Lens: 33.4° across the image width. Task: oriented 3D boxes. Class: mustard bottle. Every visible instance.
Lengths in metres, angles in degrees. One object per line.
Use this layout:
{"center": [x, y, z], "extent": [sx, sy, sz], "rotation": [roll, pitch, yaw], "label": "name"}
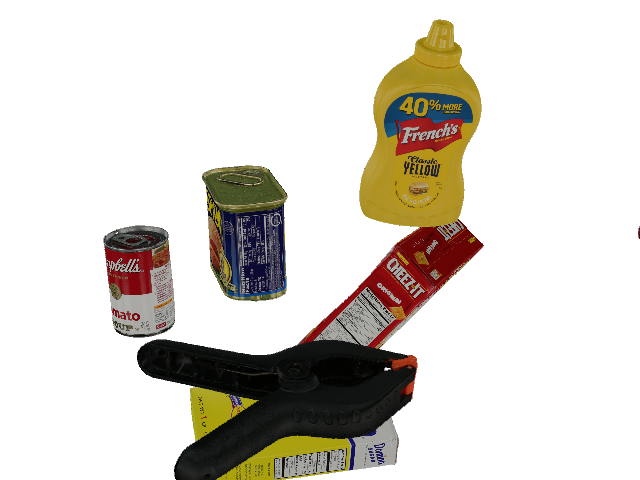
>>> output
{"center": [0.094, -0.106, 0.966], "extent": [0.096, 0.192, 0.058], "rotation": [5, 32, -5], "label": "mustard bottle"}

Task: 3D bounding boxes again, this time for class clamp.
{"center": [-0.020, 0.097, 0.631], "extent": [0.171, 0.039, 0.120], "rotation": [-2, 36, -10], "label": "clamp"}

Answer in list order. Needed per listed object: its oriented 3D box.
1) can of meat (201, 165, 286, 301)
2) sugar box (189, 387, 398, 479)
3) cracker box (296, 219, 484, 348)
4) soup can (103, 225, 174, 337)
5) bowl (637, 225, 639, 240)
{"center": [-0.061, -0.007, 0.872], "extent": [0.057, 0.084, 0.102], "rotation": [-7, 22, -13], "label": "can of meat"}
{"center": [-0.025, 0.167, 0.967], "extent": [0.176, 0.048, 0.093], "rotation": [-9, 43, -9], "label": "sugar box"}
{"center": [0.077, 0.071, 1.268], "extent": [0.214, 0.072, 0.164], "rotation": [-48, -8, 31], "label": "cracker box"}
{"center": [-0.191, 0.043, 1.132], "extent": [0.068, 0.102, 0.068], "rotation": [-1, 22, 0], "label": "soup can"}
{"center": [0.421, 0.022, 1.145], "extent": [0.162, 0.055, 0.162], "rotation": [-1, 25, 0], "label": "bowl"}
